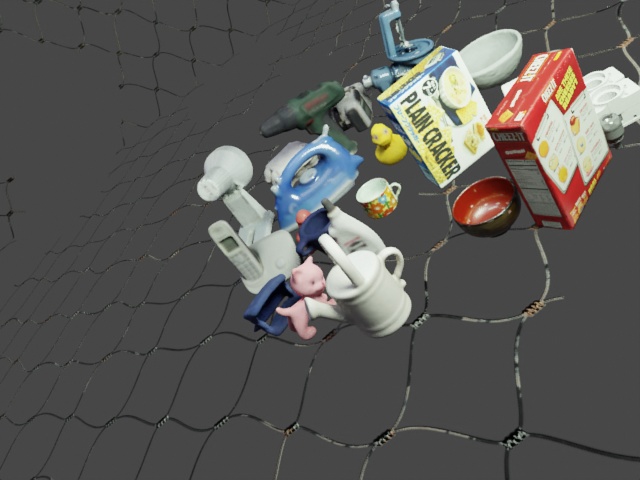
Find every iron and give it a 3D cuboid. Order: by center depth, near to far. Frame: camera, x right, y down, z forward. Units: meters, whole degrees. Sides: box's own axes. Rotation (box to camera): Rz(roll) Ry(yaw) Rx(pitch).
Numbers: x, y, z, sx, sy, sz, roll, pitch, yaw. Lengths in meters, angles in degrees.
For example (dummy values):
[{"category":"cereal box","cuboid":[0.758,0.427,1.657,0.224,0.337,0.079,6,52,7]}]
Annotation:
[{"category":"iron","cuboid":[-0.031,-0.141,1.333,0.258,0.142,0.118,-43,31,-4]}]

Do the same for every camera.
[{"category":"camera","cuboid":[0.061,-0.347,1.535,0.136,0.101,0.143,-24,35,25]}]

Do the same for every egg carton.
[{"category":"egg carton","cuboid":[-0.077,-0.198,1.526,0.150,0.070,0.107,-46,32,-10]}]

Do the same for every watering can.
[{"category":"watering can","cuboid":[0.054,0.070,0.922,0.173,0.195,0.100,-51,33,-17]}]

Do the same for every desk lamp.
[{"category":"desk lamp","cuboid":[-0.210,-0.105,1.409,0.117,0.214,0.203,-26,34,22]}]

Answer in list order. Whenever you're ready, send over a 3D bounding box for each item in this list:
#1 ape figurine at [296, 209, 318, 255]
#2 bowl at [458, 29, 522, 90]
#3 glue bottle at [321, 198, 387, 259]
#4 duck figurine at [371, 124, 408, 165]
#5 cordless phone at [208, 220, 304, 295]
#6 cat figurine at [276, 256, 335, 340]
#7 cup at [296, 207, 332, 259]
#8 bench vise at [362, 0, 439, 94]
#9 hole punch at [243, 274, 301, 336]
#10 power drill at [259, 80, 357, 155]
[{"category":"ape figurine","cuboid":[-0.020,-0.027,1.225,0.077,0.092,0.076,-8,43,41]},{"category":"bowl","cuboid":[0.377,-0.387,1.272,0.167,0.075,0.167,-27,33,20]},{"category":"glue bottle","cuboid":[0.052,-0.014,1.052,0.078,0.174,0.037,-32,32,13]},{"category":"duck figurine","cuboid":[0.148,-0.229,1.307,0.077,0.086,0.104,-32,32,14]},{"category":"cordless phone","cuboid":[-0.134,0.016,1.202,0.147,0.185,0.094,-30,33,16]},{"category":"cat figurine","cuboid":[-0.030,0.099,1.050,0.128,0.118,0.067,-50,32,-16]},{"category":"cup","cuboid":[0.011,0.004,1.149,0.118,0.095,0.091,-51,33,-17]},{"category":"bench vise","cuboid":[0.190,-0.466,1.432,0.207,0.220,0.121,-42,31,-2]},{"category":"hole punch","cuboid":[-0.103,0.122,1.124,0.100,0.091,0.109,9,56,52]},{"category":"power drill","cuboid":[-0.009,-0.270,1.408,0.230,0.209,0.075,-45,31,-7]}]
